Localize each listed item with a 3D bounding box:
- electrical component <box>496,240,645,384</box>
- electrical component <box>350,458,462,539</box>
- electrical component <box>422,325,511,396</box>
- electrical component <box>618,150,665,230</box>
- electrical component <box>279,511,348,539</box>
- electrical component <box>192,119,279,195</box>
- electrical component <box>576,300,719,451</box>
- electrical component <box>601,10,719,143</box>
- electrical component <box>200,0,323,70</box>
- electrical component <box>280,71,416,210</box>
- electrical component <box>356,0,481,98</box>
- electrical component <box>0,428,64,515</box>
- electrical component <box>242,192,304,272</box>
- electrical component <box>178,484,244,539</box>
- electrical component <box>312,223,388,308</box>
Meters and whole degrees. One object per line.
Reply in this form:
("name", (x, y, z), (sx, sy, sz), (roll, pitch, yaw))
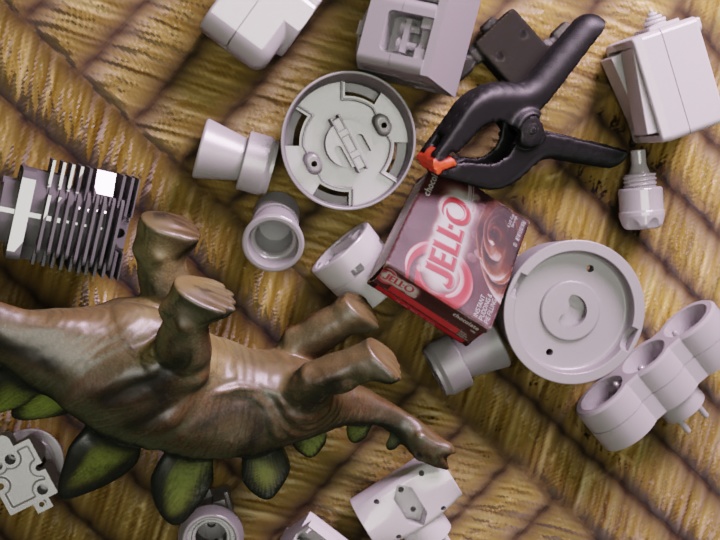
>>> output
("electrical component", (0.155, 0.029, 0.823), (0.108, 0.060, 0.108), (-1, 96, -7))
("electrical component", (0.045, 0.191, 0.835), (0.077, 0.043, 0.079), (-32, 99, -3))
("electrical component", (0.081, 0.066, 0.826), (0.055, 0.045, 0.045), (-27, 98, -3))
("electrical component", (0.218, -0.062, 0.835), (0.035, 0.035, 0.061), (-5, 93, -7))
("electrical component", (-0.013, 0.249, 0.812), (0.121, 0.079, 0.063), (39, 49, -6))
("electrical component", (-0.091, -0.082, 0.789), (0.055, 0.045, 0.045), (15, 94, -8))
("electrical component", (0.245, 0.095, 0.845), (0.138, 0.052, 0.073), (-40, 99, -2))
("electrical component", (0.225, -0.147, 0.813), (0.061, 0.062, 0.096), (-20, 98, -5))
("electrical component", (-0.064, -0.195, 0.777), (0.059, 0.054, 0.095), (36, 91, -9))
("electrical component", (-0.010, -0.093, 0.788), (0.099, 0.064, 0.099), (-1, 96, -7))
("electrical component", (0.049, -0.209, 0.766), (0.062, 0.089, 0.150), (16, 94, 16))
("electrical component", (-0.244, 0.144, 0.788), (0.048, 0.055, 0.066), (-26, 98, -4))
("electrical component", (-0.062, -0.031, 0.787), (0.044, 0.065, 0.044), (-1, 114, -1))
("electrical component", (-0.112, 0.195, 0.810), (0.048, 0.055, 0.066), (-15, 97, -5))
("electrical component", (0.000, 0.000, 0.805), (0.055, 0.055, 0.047), (-42, 103, -1))
